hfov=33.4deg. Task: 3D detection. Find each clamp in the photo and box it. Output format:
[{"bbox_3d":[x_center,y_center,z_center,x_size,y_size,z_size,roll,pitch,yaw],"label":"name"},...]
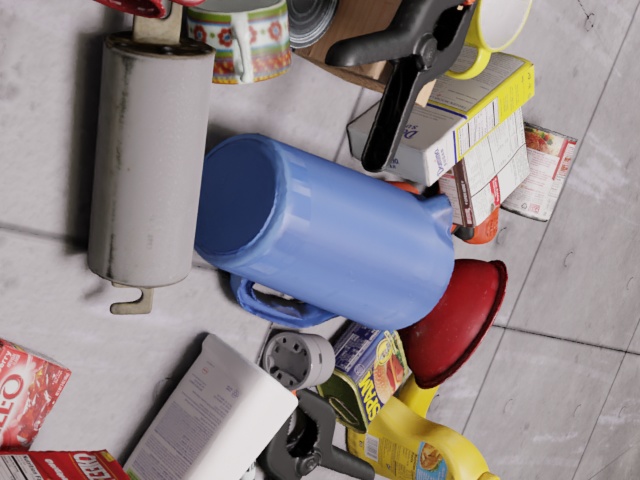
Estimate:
[{"bbox_3d":[0.065,-0.148,0.813,0.171,0.039,0.120,-58,149,-20],"label":"clamp"},{"bbox_3d":[-0.026,0.227,1.078,0.164,0.036,0.210,-38,134,-22],"label":"clamp"}]

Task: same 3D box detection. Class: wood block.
[{"bbox_3d":[0.072,-0.228,0.887,0.090,0.091,0.206,17,97,-55],"label":"wood block"}]

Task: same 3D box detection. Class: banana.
[{"bbox_3d":[0.116,0.199,1.228,0.069,0.037,0.198,-3,133,-17],"label":"banana"}]

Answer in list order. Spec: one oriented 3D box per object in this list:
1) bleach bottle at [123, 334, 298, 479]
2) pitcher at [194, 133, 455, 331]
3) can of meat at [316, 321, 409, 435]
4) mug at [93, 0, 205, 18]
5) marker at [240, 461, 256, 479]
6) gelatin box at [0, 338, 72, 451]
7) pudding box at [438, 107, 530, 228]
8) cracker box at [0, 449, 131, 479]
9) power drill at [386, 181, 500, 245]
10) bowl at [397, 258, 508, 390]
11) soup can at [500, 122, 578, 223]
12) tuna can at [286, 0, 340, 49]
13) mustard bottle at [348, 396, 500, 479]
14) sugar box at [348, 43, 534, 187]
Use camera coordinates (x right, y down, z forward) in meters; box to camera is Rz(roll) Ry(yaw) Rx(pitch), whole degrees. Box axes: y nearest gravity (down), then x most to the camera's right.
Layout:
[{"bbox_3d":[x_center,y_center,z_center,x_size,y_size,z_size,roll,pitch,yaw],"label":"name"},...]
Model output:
[{"bbox_3d":[-0.130,0.205,0.892,0.250,0.103,0.068,-52,132,-8],"label":"bleach bottle"},{"bbox_3d":[-0.006,0.001,0.906,0.242,0.145,0.149,21,81,-52],"label":"pitcher"},{"bbox_3d":[0.043,0.136,1.101,0.083,0.058,0.102,-48,142,-28],"label":"can of meat"},{"bbox_3d":[-0.113,-0.189,0.658,0.117,0.093,0.081,23,86,-20],"label":"mug"},{"bbox_3d":[-0.071,0.203,1.022,0.020,0.020,0.121,-28,131,-41],"label":"marker"},{"bbox_3d":[-0.227,0.118,0.754,0.089,0.030,0.073,-61,145,-6],"label":"gelatin box"},{"bbox_3d":[0.161,-0.078,1.052,0.113,0.039,0.090,-43,131,-36],"label":"pudding box"},{"bbox_3d":[-0.246,0.226,0.712,0.213,0.072,0.164,6,106,-36],"label":"cracker box"},{"bbox_3d":[0.127,-0.054,1.095,0.187,0.057,0.184,-29,127,-39],"label":"power drill"},{"bbox_3d":[0.129,0.076,1.134,0.055,0.162,0.162,33,81,-11],"label":"bowl"},{"bbox_3d":[0.248,-0.079,1.230,0.068,0.069,0.102,4,107,-54],"label":"soup can"},{"bbox_3d":[-0.022,-0.194,0.834,0.085,0.034,0.086,-30,132,-40],"label":"tuna can"},{"bbox_3d":[0.118,0.237,1.140,0.058,0.192,0.096,-28,131,-41],"label":"mustard bottle"},{"bbox_3d":[0.117,-0.122,1.009,0.176,0.093,0.048,-41,137,-30],"label":"sugar box"}]
